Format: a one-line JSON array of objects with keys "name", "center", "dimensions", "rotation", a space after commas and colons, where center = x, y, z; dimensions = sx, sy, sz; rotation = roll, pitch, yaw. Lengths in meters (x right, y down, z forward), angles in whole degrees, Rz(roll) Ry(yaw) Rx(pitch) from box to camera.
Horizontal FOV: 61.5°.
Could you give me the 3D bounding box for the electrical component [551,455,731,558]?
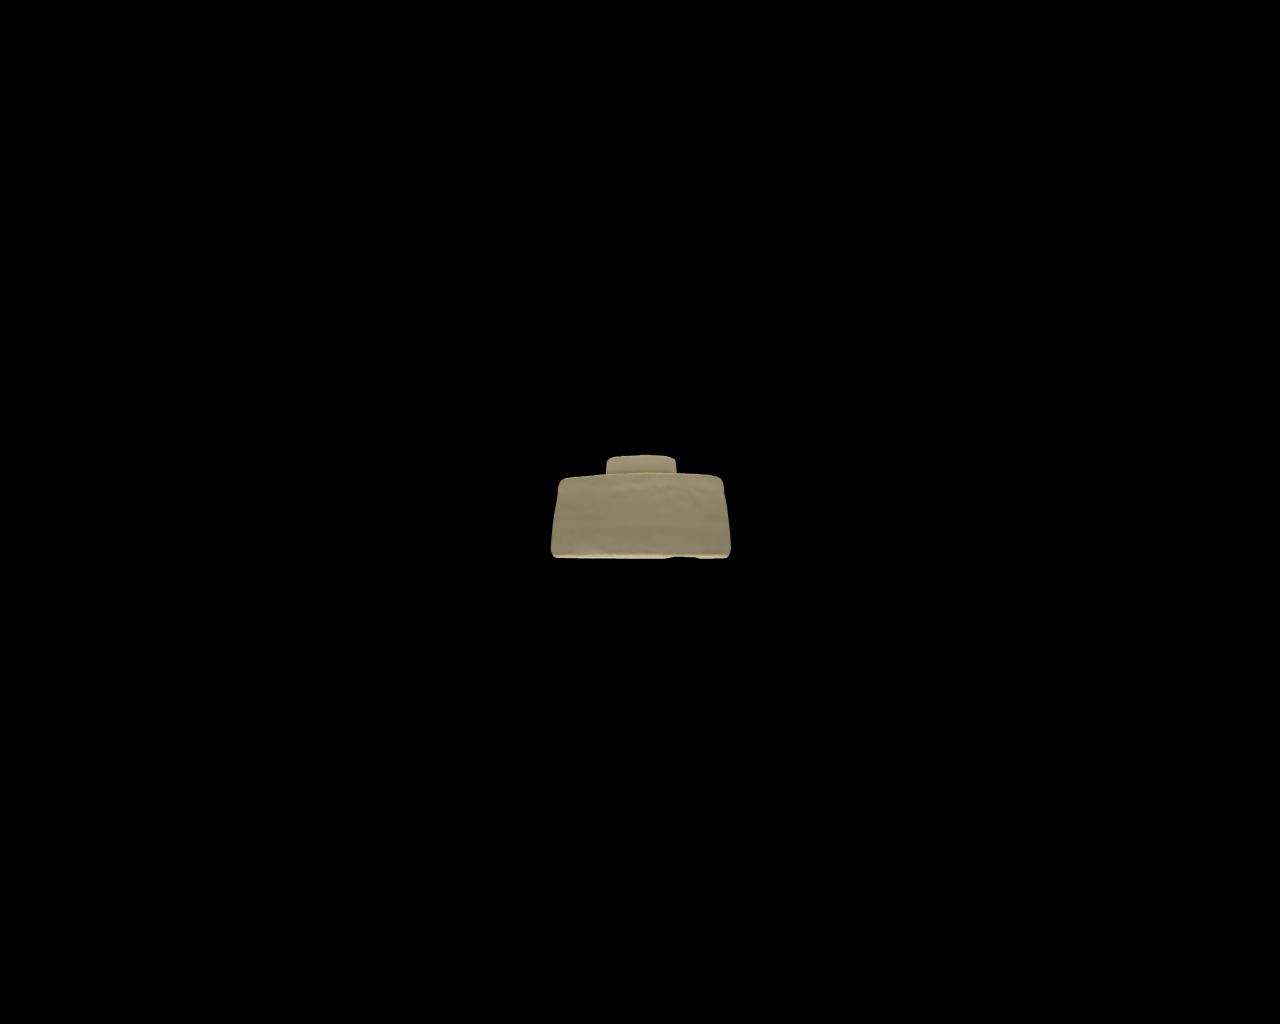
[{"name": "electrical component", "center": [0.001, -0.003, 0.650], "dimensions": [0.108, 0.060, 0.108], "rotation": [0, -3, 0]}]
